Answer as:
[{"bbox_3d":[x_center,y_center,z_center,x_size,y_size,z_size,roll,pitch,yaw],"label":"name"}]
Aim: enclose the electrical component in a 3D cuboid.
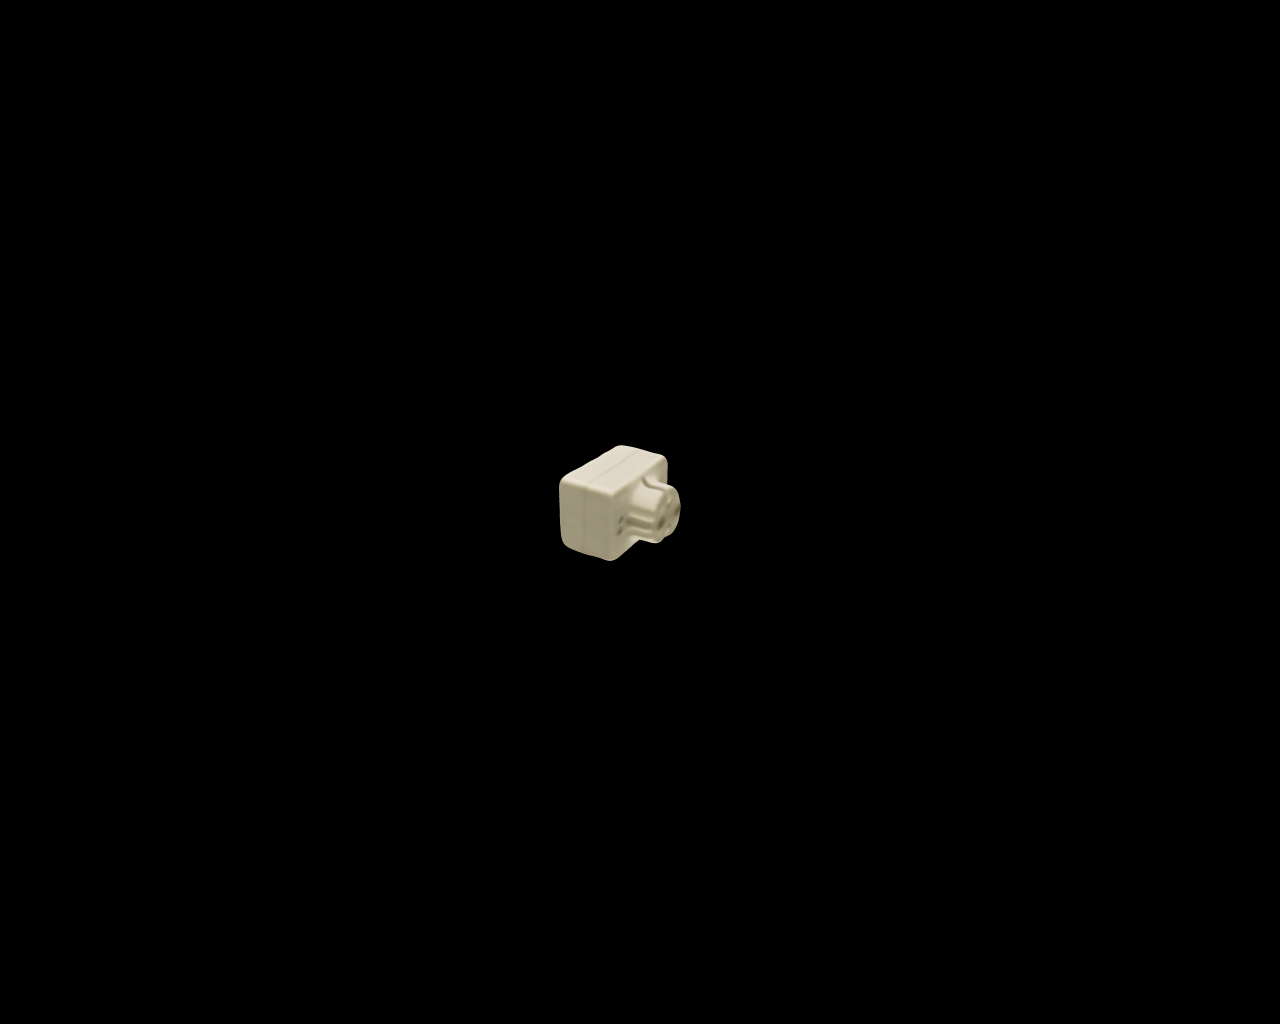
[{"bbox_3d":[0.001,-0.003,0.650,0.077,0.047,0.066,16,31,28],"label":"electrical component"}]
